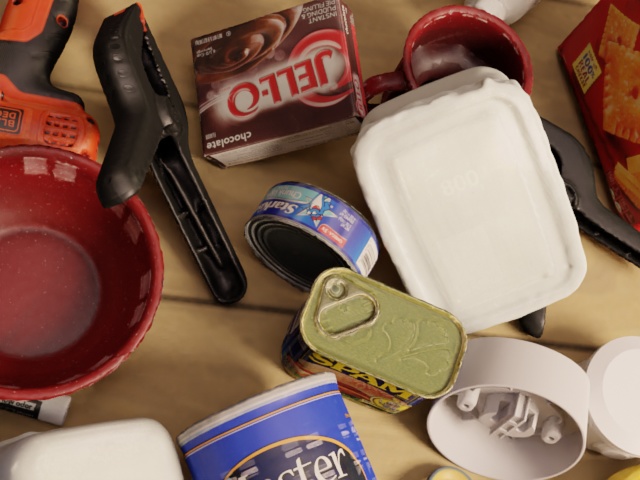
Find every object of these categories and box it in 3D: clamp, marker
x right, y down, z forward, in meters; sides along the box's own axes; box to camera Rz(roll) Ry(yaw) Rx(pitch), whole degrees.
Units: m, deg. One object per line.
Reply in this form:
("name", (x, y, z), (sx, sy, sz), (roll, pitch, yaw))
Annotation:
("clamp", (0.180, -0.023, 0.768), (0.120, 0.039, 0.171), (-11, 76, -13))
("marker", (-0.213, 0.088, 0.649), (0.121, 0.020, 0.020), (17, 68, -7))
("clamp", (-0.104, -0.064, 0.691), (0.036, 0.164, 0.210), (-23, 53, 9))

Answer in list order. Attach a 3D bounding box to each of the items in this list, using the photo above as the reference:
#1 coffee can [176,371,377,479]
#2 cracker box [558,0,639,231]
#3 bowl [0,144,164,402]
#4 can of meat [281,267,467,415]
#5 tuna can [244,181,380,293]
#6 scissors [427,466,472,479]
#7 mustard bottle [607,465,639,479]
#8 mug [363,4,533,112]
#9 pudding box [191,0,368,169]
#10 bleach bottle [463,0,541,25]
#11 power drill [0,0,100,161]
("coffee can", (-0.012, 0.161, 0.625), (0.102, 0.103, 0.140), (-19, 77, -19))
("cracker box", (0.258, -0.116, 0.726), (0.072, 0.214, 0.164), (-11, 74, -17))
("bowl", (-0.179, 0.025, 0.660), (0.162, 0.055, 0.162), (4, 70, -12))
("can of meat", (0.030, 0.068, 0.678), (0.102, 0.084, 0.057), (23, 68, -5))
("tuna can", (-0.005, 0.001, 0.693), (0.086, 0.086, 0.033), (32, 65, -1))
("scissors", (0.076, 0.209, 0.638), (0.096, 0.016, 0.201), (35, 42, 14))
("mustard bottle", (0.232, 0.191, 0.696), (0.191, 0.058, 0.096), (-14, 79, -17))
("mug", (0.080, -0.103, 0.751), (0.117, 0.082, 0.093), (-10, 74, -17))
("pudding box", (-0.027, -0.106, 0.724), (0.114, 0.039, 0.090), (-14, 71, 19))
("bleach bottle", (0.188, -0.251, 0.817), (0.068, 0.103, 0.250), (37, 66, 6))
("power drill", (-0.229, -0.137, 0.706), (0.184, 0.057, 0.187), (10, 72, -13))
